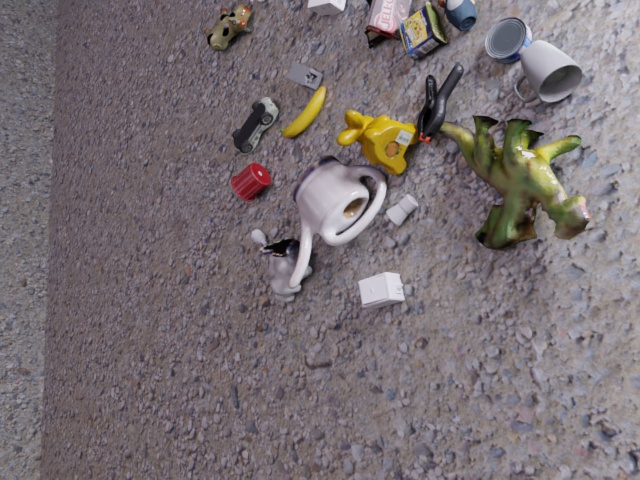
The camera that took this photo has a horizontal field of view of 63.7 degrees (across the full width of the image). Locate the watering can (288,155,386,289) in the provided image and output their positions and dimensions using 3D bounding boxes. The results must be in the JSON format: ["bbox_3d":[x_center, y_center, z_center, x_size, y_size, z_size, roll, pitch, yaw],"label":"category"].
[{"bbox_3d":[0.004,-0.063,1.247,0.346,0.102,0.228,-44,53,7],"label":"watering can"}]

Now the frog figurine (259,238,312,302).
[{"bbox_3d":[-0.079,0.081,1.339,0.137,0.125,0.157,-2,116,36],"label":"frog figurine"}]

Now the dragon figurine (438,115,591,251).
[{"bbox_3d":[0.336,-0.102,0.970,0.413,0.122,0.241,25,106,61],"label":"dragon figurine"}]
